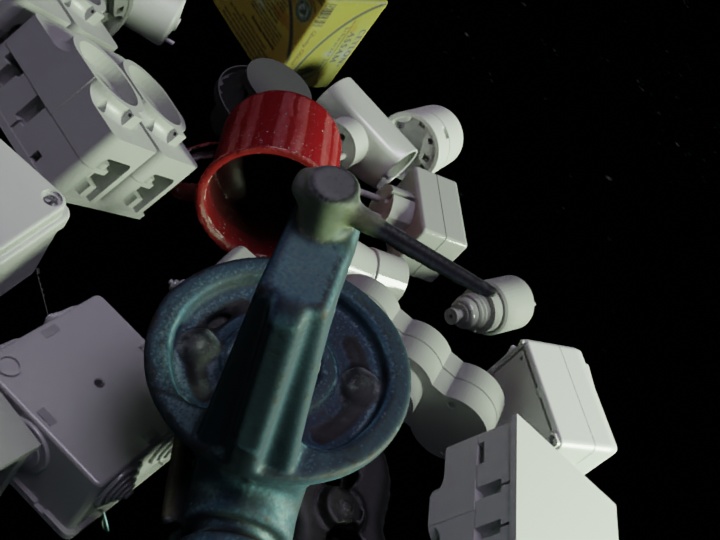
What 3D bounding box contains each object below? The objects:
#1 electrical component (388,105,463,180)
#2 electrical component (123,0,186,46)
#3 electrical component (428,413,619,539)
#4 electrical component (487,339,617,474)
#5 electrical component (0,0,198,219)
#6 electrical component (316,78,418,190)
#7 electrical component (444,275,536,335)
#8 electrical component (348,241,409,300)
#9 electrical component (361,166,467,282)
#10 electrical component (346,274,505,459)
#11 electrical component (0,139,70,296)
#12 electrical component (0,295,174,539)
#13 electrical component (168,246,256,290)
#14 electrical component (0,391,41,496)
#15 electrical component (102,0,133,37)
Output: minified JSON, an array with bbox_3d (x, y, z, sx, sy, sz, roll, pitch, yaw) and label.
[{"bbox_3d":[0.049,-0.101,0.845,0.055,0.055,0.047,49,36,9],"label":"electrical component"},{"bbox_3d":[-0.161,-0.193,0.767,0.078,0.040,0.040,29,41,-15],"label":"electrical component"},{"bbox_3d":[0.090,0.189,0.584,0.105,0.060,0.186,43,35,-28],"label":"electrical component"},{"bbox_3d":[0.123,0.093,0.721,0.061,0.061,0.096,11,48,-32],"label":"electrical component"},{"bbox_3d":[-0.181,-0.127,0.635,0.186,0.060,0.105,55,11,13],"label":"electrical component"},{"bbox_3d":[-0.008,-0.097,0.801,0.077,0.044,0.079,48,40,8],"label":"electrical component"},{"bbox_3d":[0.091,0.027,0.771,0.078,0.040,0.040,-10,61,-44],"label":"electrical component"},{"bbox_3d":[0.000,0.000,0.723,0.065,0.044,0.044,19,44,-32],"label":"electrical component"},{"bbox_3d":[0.030,-0.039,0.777,0.077,0.047,0.065,19,44,-26],"label":"electrical component"},{"bbox_3d":[0.022,0.070,0.666,0.138,0.052,0.073,40,39,-2],"label":"electrical component"},{"bbox_3d":[-0.205,-0.025,0.467,0.109,0.056,0.108,42,39,0],"label":"electrical component"},{"bbox_3d":[-0.138,0.069,0.537,0.100,0.048,0.100,44,37,7],"label":"electrical component"},{"bbox_3d":[-0.068,0.034,0.618,0.096,0.061,0.061,42,39,-1],"label":"electrical component"},{"bbox_3d":[-0.245,0.042,0.467,0.186,0.060,0.105,49,40,9],"label":"electrical component"},{"bbox_3d":[-0.190,-0.184,0.725,0.047,0.055,0.055,45,39,9],"label":"electrical component"}]
